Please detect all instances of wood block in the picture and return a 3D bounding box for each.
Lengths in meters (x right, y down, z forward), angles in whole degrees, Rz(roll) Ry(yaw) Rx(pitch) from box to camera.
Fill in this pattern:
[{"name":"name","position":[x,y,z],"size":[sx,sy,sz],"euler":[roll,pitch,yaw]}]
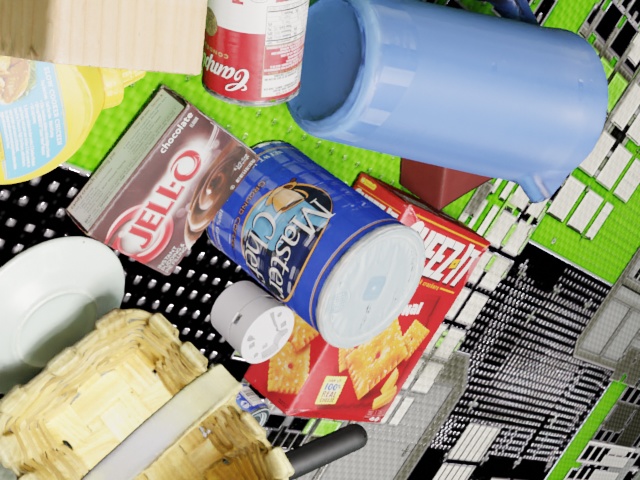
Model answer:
[{"name":"wood block","position":[-0.109,-0.189,0.516],"size":[0.090,0.091,0.206],"euler":[-4,105,-47]}]

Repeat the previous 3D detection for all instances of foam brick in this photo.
[{"name":"foam brick","position":[0.117,-0.073,0.957],"size":[0.078,0.053,0.051],"euler":[-31,140,-30]}]

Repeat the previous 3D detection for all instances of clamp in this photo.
[{"name":"clamp","position":[-0.057,0.217,0.958],"size":[0.165,0.036,0.209],"euler":[-37,159,21]}]

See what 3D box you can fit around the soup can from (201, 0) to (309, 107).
[{"name":"soup can","position":[-0.042,-0.148,0.698],"size":[0.068,0.069,0.102],"euler":[-23,135,-35]}]

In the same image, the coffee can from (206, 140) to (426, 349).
[{"name":"coffee can","position":[-0.005,0.001,0.805],"size":[0.102,0.140,0.103],"euler":[-29,138,-30]}]

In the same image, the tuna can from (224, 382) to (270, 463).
[{"name":"tuna can","position":[-0.085,0.166,0.930],"size":[0.086,0.034,0.086],"euler":[-41,161,-18]}]

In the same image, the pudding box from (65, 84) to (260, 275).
[{"name":"pudding box","position":[-0.108,-0.039,0.743],"size":[0.113,0.039,0.090],"euler":[-54,145,2]}]

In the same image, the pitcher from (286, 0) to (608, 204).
[{"name":"pitcher","position":[0.093,-0.127,0.815],"size":[0.242,0.149,0.145],"euler":[5,120,-39]}]

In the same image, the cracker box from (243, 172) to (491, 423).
[{"name":"cracker box","position":[0.048,0.063,0.980],"size":[0.164,0.072,0.214],"euler":[19,104,-54]}]

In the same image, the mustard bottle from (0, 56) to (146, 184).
[{"name":"mustard bottle","position":[-0.185,-0.074,0.592],"size":[0.191,0.058,0.096],"euler":[-22,129,-27]}]
